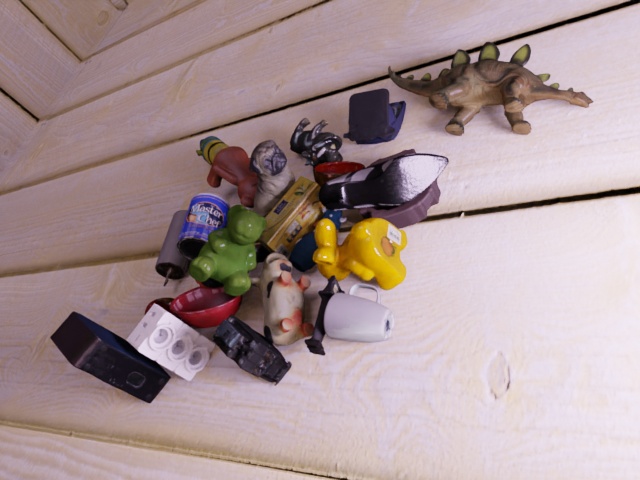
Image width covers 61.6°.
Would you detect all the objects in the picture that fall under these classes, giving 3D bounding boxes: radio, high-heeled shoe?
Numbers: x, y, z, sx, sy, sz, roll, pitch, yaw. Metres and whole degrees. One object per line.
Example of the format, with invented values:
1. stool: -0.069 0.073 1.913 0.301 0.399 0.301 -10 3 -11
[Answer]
1. radio: -0.421 0.244 1.099 0.131 0.229 0.073 26 75 42
2. high-heeled shoe: 0.118 -0.115 1.047 0.249 0.086 0.145 -18 14 0

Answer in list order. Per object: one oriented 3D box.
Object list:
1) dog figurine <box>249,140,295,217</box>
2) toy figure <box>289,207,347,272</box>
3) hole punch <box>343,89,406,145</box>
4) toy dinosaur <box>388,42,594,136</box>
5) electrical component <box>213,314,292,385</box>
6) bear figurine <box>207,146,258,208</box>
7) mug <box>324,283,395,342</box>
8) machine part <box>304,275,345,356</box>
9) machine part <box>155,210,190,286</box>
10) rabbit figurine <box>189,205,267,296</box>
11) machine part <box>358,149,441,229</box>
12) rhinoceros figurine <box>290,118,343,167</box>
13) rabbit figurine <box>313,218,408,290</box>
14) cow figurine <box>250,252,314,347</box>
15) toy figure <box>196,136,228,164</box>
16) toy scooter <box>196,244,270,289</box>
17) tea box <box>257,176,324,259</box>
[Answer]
1. dog figurine: -0.122 -0.112 1.199 0.172 0.190 0.121 -48 41 -4
2. toy figure: -0.004 -0.005 1.116 0.154 0.064 0.058 -51 4 -17
3. hole punch: 0.131 -0.276 1.236 0.142 0.092 0.115 3 89 36
4. toy dinosaur: 0.313 -0.314 1.107 0.472 0.104 0.198 16 59 35
5. electrical component: -0.130 0.197 0.982 0.115 0.134 0.058 29 79 46
6. bear figurine: -0.191 -0.139 1.353 0.120 0.131 0.196 -23 66 -30
7. mug: 0.076 0.129 0.930 0.107 0.080 0.109 8 55 31
8. machine part: 0.011 0.137 0.969 0.039 0.084 0.139 10 62 20
9. machine part: -0.357 0.011 1.361 0.079 0.079 0.243 -15 49 28
10. rabbit figurine: -0.154 0.003 1.044 0.170 0.121 0.159 -51 12 39
11. machine part: 0.156 -0.099 1.074 0.179 0.056 0.179 -20 47 23
12. rhinoceros figurine: -0.009 -0.229 1.299 0.112 0.073 0.191 -48 41 -9
13. rabbit figurine: 0.055 0.033 0.989 0.173 0.162 0.122 -24 54 45
14. cow figurine: -0.078 0.113 1.046 0.127 0.085 0.195 -38 47 40
15. toy figure: -0.297 -0.247 1.525 0.082 0.089 0.180 -49 43 3
16. toy scooter: -0.209 0.051 1.190 0.184 0.075 0.135 -25 17 -34
17. tea box: -0.051 -0.039 1.152 0.169 0.098 0.068 -50 42 -11
